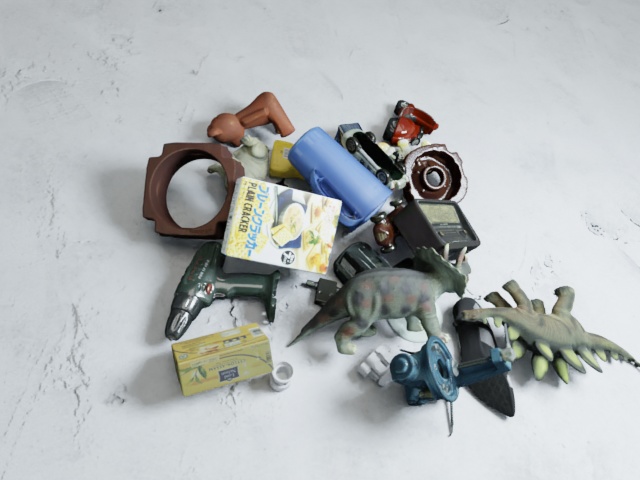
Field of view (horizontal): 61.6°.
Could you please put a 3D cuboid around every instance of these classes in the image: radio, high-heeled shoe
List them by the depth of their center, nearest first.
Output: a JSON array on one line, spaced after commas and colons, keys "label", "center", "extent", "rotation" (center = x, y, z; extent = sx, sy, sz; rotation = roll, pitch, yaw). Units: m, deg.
[{"label": "high-heeled shoe", "center": [0.354, 0.241, 1.144], "extent": [0.145, 0.086, 0.248], "rotation": [-15, 75, -56]}, {"label": "radio", "center": [0.270, -0.020, 1.215], "extent": [0.229, 0.073, 0.131], "rotation": [-4, 61, -52]}]

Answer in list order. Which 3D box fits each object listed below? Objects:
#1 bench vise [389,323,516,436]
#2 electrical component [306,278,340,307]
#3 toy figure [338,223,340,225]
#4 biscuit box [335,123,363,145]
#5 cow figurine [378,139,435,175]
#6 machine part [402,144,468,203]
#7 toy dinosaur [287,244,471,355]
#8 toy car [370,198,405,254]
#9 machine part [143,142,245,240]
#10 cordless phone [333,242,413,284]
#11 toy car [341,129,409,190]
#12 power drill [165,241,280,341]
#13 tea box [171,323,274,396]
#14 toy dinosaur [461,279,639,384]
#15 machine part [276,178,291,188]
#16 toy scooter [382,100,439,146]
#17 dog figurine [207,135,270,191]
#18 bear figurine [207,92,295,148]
[{"label": "bench vise", "center": [0.250, 0.247, 0.990], "extent": [0.223, 0.241, 0.129], "rotation": [42, 36, -35]}, {"label": "electrical component", "center": [0.012, 0.116, 1.163], "extent": [0.094, 0.021, 0.063], "rotation": [16, 55, -2]}, {"label": "toy figure", "center": [-0.003, -0.005, 1.221], "extent": [0.058, 0.064, 0.154], "rotation": [-7, 42, 29]}, {"label": "biscuit box", "center": [0.104, -0.209, 1.383], "extent": [0.063, 0.059, 0.203], "rotation": [-11, 59, -21]}, {"label": "cow figurine", "center": [0.222, -0.209, 1.408], "extent": [0.167, 0.068, 0.098], "rotation": [-1, 63, -12]}, {"label": "machine part", "center": [0.282, -0.154, 1.350], "extent": [0.179, 0.056, 0.179], "rotation": [2, 82, -14]}, {"label": "toy dinosaur", "center": [0.128, 0.113, 1.059], "extent": [0.405, 0.131, 0.192], "rotation": [-8, 102, -5]}, {"label": "toy car", "center": [0.172, -0.037, 1.228], "extent": [0.202, 0.053, 0.089], "rotation": [-33, 104, -58]}, {"label": "machine part", "center": [-0.267, -0.103, 1.154], "extent": [0.202, 0.087, 0.201], "rotation": [2, 84, 7]}, {"label": "cordless phone", "center": [0.136, 0.057, 1.209], "extent": [0.184, 0.088, 0.147], "rotation": [-25, 63, -39]}, {"label": "toy car", "center": [0.134, -0.196, 1.310], "extent": [0.073, 0.056, 0.202], "rotation": [-26, 67, -35]}, {"label": "power drill", "center": [-0.188, 0.115, 1.092], "extent": [0.207, 0.085, 0.232], "rotation": [6, 52, 1]}, {"label": "tea box", "center": [-0.182, 0.218, 0.997], "extent": [0.170, 0.068, 0.098], "rotation": [-12, 16, -18]}, {"label": "toy dinosaur", "center": [0.508, 0.203, 1.153], "extent": [0.471, 0.105, 0.198], "rotation": [9, 56, -19]}, {"label": "machine part", "center": [-0.063, -0.084, 1.275], "extent": [0.084, 0.039, 0.139], "rotation": [-36, 71, -25]}, {"label": "toy scooter", "center": [0.255, -0.312, 1.480], "extent": [0.135, 0.075, 0.184], "rotation": [24, 50, 4]}, {"label": "dog figurine", "center": [-0.153, -0.134, 1.262], "extent": [0.172, 0.121, 0.190], "rotation": [-31, 80, -20]}, {"label": "bear figurine", "center": [-0.179, -0.283, 1.352], "extent": [0.196, 0.120, 0.131], "rotation": [-34, 111, -3]}]
